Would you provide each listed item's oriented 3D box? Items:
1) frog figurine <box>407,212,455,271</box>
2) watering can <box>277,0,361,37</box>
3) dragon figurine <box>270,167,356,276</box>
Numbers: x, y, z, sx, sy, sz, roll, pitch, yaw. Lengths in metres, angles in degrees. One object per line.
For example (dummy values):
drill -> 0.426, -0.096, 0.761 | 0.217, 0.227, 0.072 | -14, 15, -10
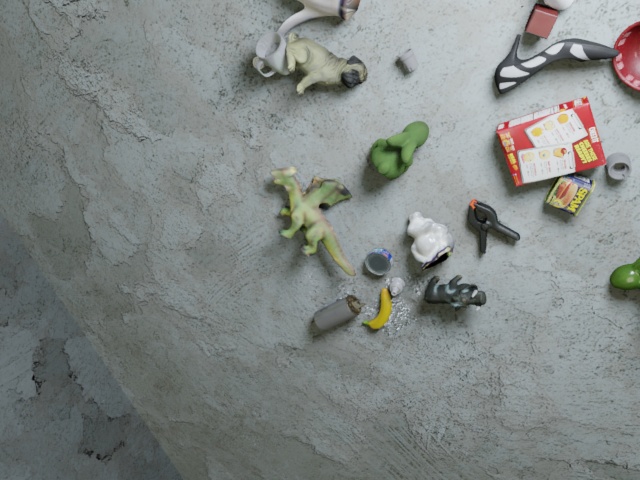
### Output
frog figurine -> 0.319, -0.006, 1.537 | 0.162, 0.123, 0.134 | 62, 143, 24
watering can -> -0.006, -0.616, 1.286 | 0.225, 0.106, 0.339 | 26, 141, 7
dragon figurine -> 0.005, -0.081, 1.618 | 0.410, 0.124, 0.238 | 36, 120, -2
